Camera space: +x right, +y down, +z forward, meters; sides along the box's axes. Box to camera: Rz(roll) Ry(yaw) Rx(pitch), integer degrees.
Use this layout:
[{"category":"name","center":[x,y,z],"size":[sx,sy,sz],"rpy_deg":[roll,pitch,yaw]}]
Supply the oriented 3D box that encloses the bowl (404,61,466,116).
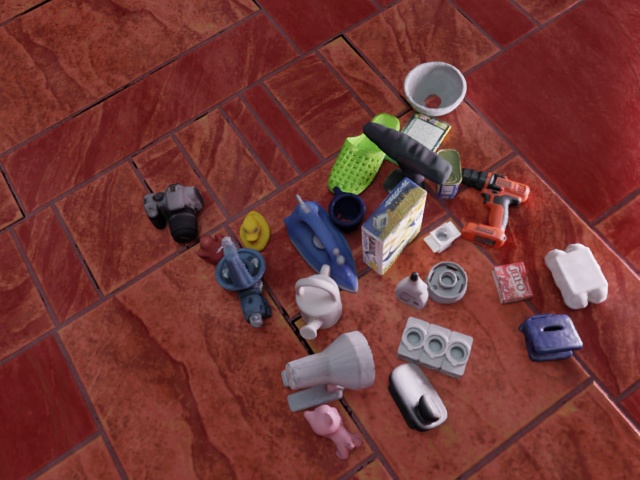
[{"category":"bowl","center":[0.309,-0.398,1.561],"size":[0.167,0.075,0.167],"rpy_deg":[-2,67,4]}]

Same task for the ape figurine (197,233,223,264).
[{"category":"ape figurine","center":[-0.271,0.016,1.422],"size":[0.078,0.092,0.076],"rpy_deg":[-25,67,-6]}]

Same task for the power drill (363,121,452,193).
[{"category":"power drill","center":[0.206,-0.184,1.404],"size":[0.229,0.208,0.076],"rpy_deg":[26,72,15]}]

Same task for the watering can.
[{"category":"watering can","center":[-0.004,0.137,1.292],"size":[0.101,0.194,0.173],"rpy_deg":[-10,66,1]}]

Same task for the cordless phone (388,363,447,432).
[{"category":"cordless phone","center":[0.207,0.322,1.200],"size":[0.094,0.185,0.147],"rpy_deg":[-31,68,-8]}]

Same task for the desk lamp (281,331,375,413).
[{"category":"desk lamp","center":[0.012,0.285,1.217],"size":[0.203,0.214,0.118],"rpy_deg":[-17,66,-2]}]

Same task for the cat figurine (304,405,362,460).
[{"category":"cat figurine","center":[0.028,0.402,1.218],"size":[0.127,0.118,0.067],"rpy_deg":[42,76,19]}]

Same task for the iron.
[{"category":"iron","center":[0.013,0.005,1.376],"size":[0.119,0.141,0.258],"rpy_deg":[-34,68,-9]}]

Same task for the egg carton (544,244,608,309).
[{"category":"egg carton","center":[0.596,0.084,1.333],"size":[0.107,0.069,0.150],"rpy_deg":[-18,67,-3]}]

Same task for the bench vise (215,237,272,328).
[{"category":"bench vise","center":[-0.166,0.087,1.313],"size":[0.121,0.220,0.207],"rpy_deg":[-36,69,-10]}]

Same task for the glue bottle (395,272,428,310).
[{"category":"glue bottle","center":[0.211,0.107,1.299],"size":[0.078,0.173,0.037],"rpy_deg":[27,72,15]}]

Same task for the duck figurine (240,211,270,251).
[{"category":"duck figurine","center":[-0.169,-0.031,1.437],"size":[0.077,0.086,0.104],"rpy_deg":[-5,67,3]}]

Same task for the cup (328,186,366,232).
[{"category":"cup","center":[0.063,-0.070,1.429],"size":[0.092,0.095,0.117],"rpy_deg":[-24,67,-6]}]

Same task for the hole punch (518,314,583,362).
[{"category":"hole punch","center":[0.511,0.212,1.274],"size":[0.108,0.091,0.101],"rpy_deg":[-8,66,2]}]

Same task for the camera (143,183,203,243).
[{"category":"camera","center":[-0.371,-0.064,1.460],"size":[0.143,0.101,0.136],"rpy_deg":[-14,66,-1]}]
